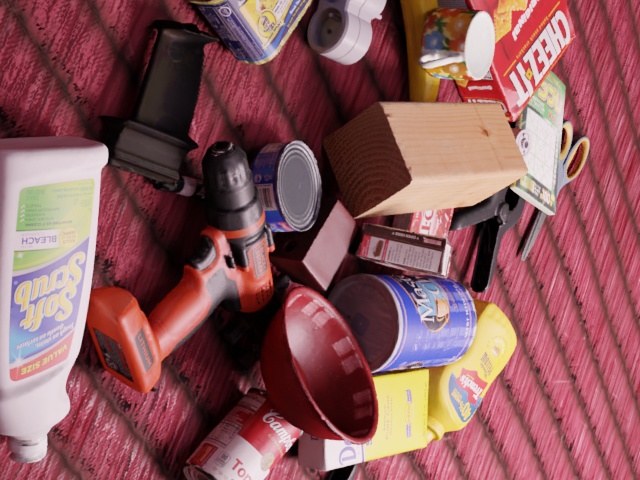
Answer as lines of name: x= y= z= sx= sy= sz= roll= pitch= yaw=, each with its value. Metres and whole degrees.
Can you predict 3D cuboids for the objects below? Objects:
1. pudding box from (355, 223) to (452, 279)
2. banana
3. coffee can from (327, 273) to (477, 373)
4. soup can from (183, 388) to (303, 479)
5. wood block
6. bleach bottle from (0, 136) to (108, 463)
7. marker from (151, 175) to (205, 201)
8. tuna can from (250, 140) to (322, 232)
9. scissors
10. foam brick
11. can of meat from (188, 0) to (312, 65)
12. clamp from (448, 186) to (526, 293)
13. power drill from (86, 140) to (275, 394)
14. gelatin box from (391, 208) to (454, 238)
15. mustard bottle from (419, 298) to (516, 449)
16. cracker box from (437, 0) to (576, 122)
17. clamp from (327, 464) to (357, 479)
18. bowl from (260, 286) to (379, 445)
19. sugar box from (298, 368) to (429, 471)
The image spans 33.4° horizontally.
pudding box: x=0.089 y=0.012 z=1.101 sx=0.113 sy=0.090 sz=0.039 roll=34 pitch=67 yaw=-79
banana: x=0.101 y=-0.223 z=1.126 sx=0.069 sy=0.037 sz=0.198 roll=-47 pitch=135 yaw=-39
coffee can: x=0.086 y=0.087 z=1.139 sx=0.140 sy=0.103 sz=0.103 roll=2 pitch=97 yaw=-48
soup can: x=-0.074 y=0.200 z=1.018 sx=0.102 sy=0.069 sz=0.068 roll=-47 pitch=130 yaw=-28
wood block: x=0.114 y=-0.086 z=1.115 sx=0.205 sy=0.090 sz=0.091 roll=-7 pitch=72 yaw=-46
bleach bottle: x=-0.219 y=0.049 z=0.827 sx=0.102 sy=0.068 sz=0.251 roll=-9 pitch=108 yaw=-44
marker: x=-0.104 y=-0.044 z=0.962 sx=0.120 sy=0.020 sz=0.020 roll=14 pitch=89 yaw=-49
tuna can: x=-0.033 y=-0.050 z=1.009 sx=0.086 sy=0.034 sz=0.086 roll=8 pitch=81 yaw=-62
scissors: x=0.298 y=-0.076 z=1.398 sx=0.201 sy=0.016 sz=0.096 roll=-52 pitch=131 yaw=-26
foam brick: x=-0.007 y=0.001 z=1.054 sx=0.051 sy=0.053 sz=0.078 roll=49 pitch=62 yaw=-42
can of meat: x=-0.058 y=-0.219 z=0.941 sx=0.102 sy=0.058 sz=0.084 roll=-59 pitch=137 yaw=-19
clamp: x=0.203 y=-0.035 z=1.287 sx=0.171 sy=0.039 sz=0.120 roll=-63 pitch=142 yaw=-25
power drill: x=-0.115 y=0.027 z=0.918 sx=0.187 sy=0.057 sz=0.184 roll=-40 pitch=138 yaw=-32
gelatin box: x=0.113 y=-0.013 z=1.199 sx=0.073 sy=0.030 sz=0.089 roll=17 pitch=87 yaw=-48
mustard bottle: x=0.163 y=0.169 z=1.277 sx=0.191 sy=0.058 sz=0.096 roll=-52 pitch=133 yaw=-25
cracker box: x=0.204 y=-0.267 z=1.206 sx=0.164 sy=0.072 sz=0.213 roll=-51 pitch=133 yaw=-26
clamp: x=-0.019 y=0.333 z=1.133 sx=0.164 sy=0.036 sz=0.210 roll=-10 pitch=105 yaw=-47
bowl: x=-0.009 y=0.127 z=1.014 sx=0.162 sy=0.055 sz=0.162 roll=48 pitch=26 yaw=-33
sugar box: x=0.050 y=0.191 z=1.163 sx=0.175 sy=0.048 sz=0.093 roll=-2 pitch=93 yaw=-50
